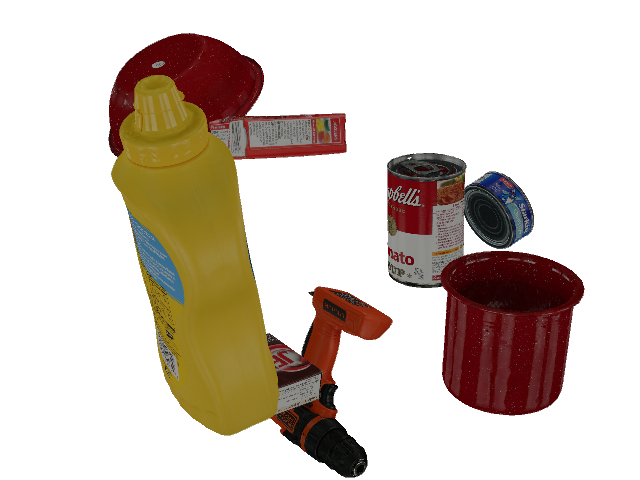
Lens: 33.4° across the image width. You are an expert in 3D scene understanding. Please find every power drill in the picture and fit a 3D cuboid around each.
[{"bbox_3d":[0.015,0.161,1.248,0.057,0.188,0.185,15,10,-43],"label":"power drill"}]

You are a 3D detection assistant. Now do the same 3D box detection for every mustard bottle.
[{"bbox_3d":[-0.066,0.004,0.543,0.058,0.191,0.096,-21,40,-16],"label":"mustard bottle"}]

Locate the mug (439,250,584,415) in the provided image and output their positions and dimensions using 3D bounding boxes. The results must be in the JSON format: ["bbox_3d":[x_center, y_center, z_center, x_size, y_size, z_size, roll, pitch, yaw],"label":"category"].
[{"bbox_3d":[0.123,0.058,0.724,0.093,0.081,0.117,-1,25,-4],"label":"mug"}]

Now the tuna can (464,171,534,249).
[{"bbox_3d":[0.201,-0.034,1.219,0.033,0.086,0.086,-32,14,-24],"label":"tuna can"}]

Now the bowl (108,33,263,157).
[{"bbox_3d":[-0.137,-0.143,0.990,0.162,0.055,0.162,-17,38,14],"label":"bowl"}]

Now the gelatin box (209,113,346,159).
[{"bbox_3d":[-0.031,-0.073,0.744,0.073,0.030,0.089,-4,6,-20],"label":"gelatin box"}]

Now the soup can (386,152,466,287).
[{"bbox_3d":[0.092,-0.018,0.931,0.068,0.102,0.068,-1,22,0],"label":"soup can"}]

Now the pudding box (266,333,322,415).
[{"bbox_3d":[-0.068,0.137,1.049,0.113,0.039,0.090,-17,30,-35],"label":"pudding box"}]
